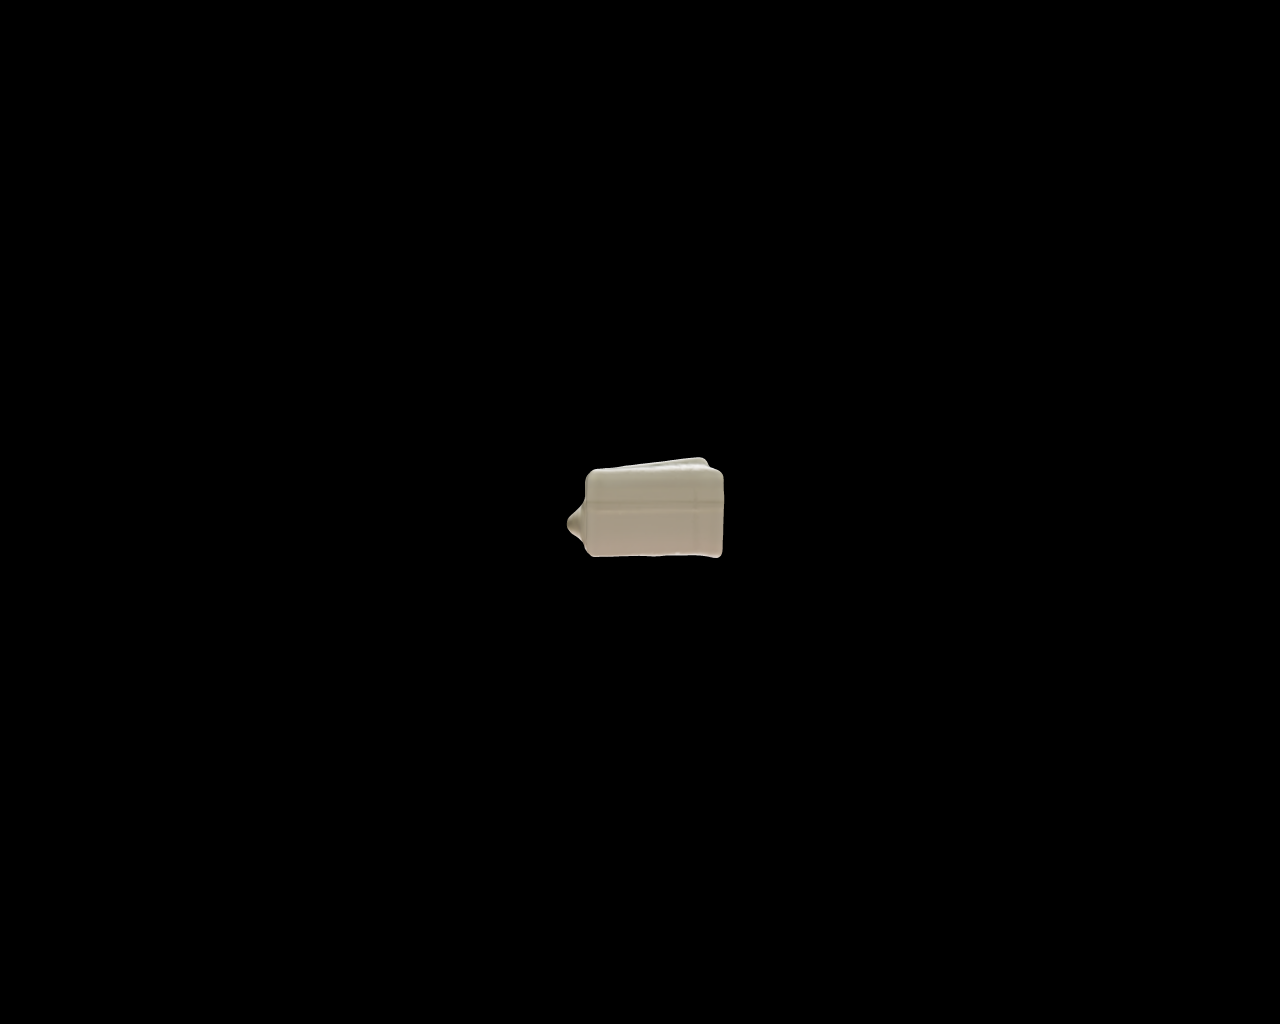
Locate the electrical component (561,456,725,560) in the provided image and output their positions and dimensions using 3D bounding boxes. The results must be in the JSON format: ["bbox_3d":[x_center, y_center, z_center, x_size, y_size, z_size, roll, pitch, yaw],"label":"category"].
[{"bbox_3d":[0.001,-0.003,0.650,0.096,0.061,0.061,0,0,-4],"label":"electrical component"}]
